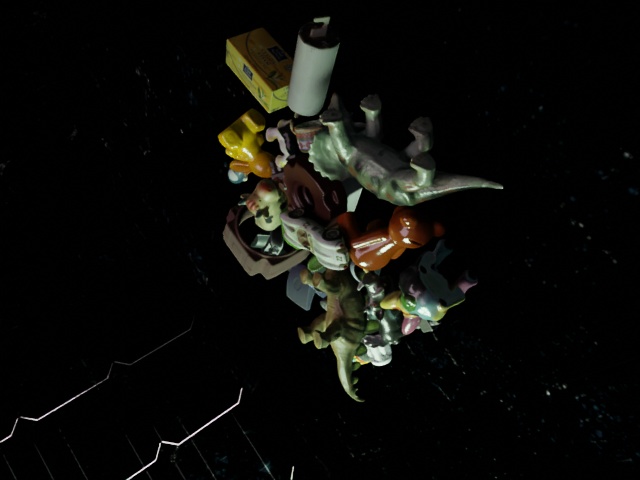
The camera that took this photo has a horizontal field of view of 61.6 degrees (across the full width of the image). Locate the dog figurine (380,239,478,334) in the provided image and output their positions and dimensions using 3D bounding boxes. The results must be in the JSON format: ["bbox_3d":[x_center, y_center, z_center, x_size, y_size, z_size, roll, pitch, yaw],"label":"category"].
[{"bbox_3d":[0.182,0.112,1.015,0.108,0.191,0.219,48,136,11],"label":"dog figurine"}]

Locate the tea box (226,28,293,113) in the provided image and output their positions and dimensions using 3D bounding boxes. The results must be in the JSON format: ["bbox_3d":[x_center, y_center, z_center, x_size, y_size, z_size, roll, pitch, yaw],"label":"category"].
[{"bbox_3d":[-0.114,-0.358,1.132,0.170,0.098,0.068,49,152,18],"label":"tea box"}]

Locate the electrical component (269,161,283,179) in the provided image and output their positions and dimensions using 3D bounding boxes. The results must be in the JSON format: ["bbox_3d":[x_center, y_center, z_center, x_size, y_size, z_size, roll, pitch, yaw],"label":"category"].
[{"bbox_3d":[-0.083,-0.149,1.330,0.078,0.045,0.102,-5,113,20],"label":"electrical component"}]

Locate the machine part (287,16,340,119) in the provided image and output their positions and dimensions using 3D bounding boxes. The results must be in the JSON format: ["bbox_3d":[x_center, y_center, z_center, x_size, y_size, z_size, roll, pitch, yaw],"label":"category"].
[{"bbox_3d":[-0.014,-0.320,1.019,0.079,0.079,0.243,50,151,19],"label":"machine part"}]

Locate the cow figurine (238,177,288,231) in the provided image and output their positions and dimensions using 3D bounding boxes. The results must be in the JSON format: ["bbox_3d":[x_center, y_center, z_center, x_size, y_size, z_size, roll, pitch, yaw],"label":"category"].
[{"bbox_3d":[-0.125,-0.083,1.270,0.085,0.127,0.194,40,159,12],"label":"cow figurine"}]

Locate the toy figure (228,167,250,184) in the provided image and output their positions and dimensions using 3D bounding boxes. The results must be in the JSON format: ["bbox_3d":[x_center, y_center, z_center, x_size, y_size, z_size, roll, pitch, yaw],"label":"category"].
[{"bbox_3d":[-0.222,-0.206,1.528,0.064,0.058,0.154,24,157,-15],"label":"toy figure"}]

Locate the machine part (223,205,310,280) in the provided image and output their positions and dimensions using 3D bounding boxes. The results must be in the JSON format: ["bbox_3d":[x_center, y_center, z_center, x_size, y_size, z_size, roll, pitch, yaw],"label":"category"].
[{"bbox_3d":[-0.132,-0.017,1.395,0.201,0.201,0.087,52,149,16],"label":"machine part"}]

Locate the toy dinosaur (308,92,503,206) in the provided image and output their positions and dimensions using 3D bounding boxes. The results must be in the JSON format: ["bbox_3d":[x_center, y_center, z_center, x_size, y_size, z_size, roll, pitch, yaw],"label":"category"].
[{"bbox_3d":[0.119,-0.131,0.946,0.405,0.131,0.192,40,160,26],"label":"toy dinosaur"}]

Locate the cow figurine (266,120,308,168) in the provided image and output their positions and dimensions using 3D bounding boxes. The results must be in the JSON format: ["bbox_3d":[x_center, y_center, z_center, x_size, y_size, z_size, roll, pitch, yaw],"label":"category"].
[{"bbox_3d":[-0.053,-0.193,1.235,0.098,0.068,0.167,7,124,51],"label":"cow figurine"}]

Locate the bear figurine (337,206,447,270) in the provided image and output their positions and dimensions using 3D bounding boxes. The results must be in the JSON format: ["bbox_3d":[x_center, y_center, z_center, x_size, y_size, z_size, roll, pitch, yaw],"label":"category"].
[{"bbox_3d":[0.135,-0.024,1.029,0.196,0.120,0.132,-42,47,44],"label":"bear figurine"}]

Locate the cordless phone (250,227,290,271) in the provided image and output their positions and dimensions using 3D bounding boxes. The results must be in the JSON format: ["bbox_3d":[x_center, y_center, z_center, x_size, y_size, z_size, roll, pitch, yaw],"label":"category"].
[{"bbox_3d":[-0.106,0.038,1.566,0.184,0.089,0.146,47,152,1],"label":"cordless phone"}]

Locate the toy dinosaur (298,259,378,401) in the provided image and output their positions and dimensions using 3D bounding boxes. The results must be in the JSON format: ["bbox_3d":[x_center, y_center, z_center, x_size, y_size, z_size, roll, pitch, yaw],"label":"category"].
[{"bbox_3d":[0.056,0.191,1.254,0.105,0.198,0.470,31,125,55],"label":"toy dinosaur"}]

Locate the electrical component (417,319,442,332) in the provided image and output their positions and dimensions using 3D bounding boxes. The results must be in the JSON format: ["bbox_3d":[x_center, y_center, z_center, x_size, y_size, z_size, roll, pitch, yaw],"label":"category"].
[{"bbox_3d":[0.223,0.166,1.158,0.063,0.021,0.094,59,155,4],"label":"electrical component"}]

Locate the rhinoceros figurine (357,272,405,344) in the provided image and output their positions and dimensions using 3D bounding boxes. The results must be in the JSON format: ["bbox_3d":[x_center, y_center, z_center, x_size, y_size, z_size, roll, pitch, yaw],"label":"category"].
[{"bbox_3d":[0.142,0.145,1.182,0.073,0.112,0.190,27,147,51],"label":"rhinoceros figurine"}]

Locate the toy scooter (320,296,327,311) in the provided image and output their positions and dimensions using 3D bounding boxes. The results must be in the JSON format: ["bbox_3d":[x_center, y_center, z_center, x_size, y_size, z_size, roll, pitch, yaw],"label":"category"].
[{"bbox_3d":[0.067,0.183,1.394,0.135,0.075,0.183,54,156,13],"label":"toy scooter"}]

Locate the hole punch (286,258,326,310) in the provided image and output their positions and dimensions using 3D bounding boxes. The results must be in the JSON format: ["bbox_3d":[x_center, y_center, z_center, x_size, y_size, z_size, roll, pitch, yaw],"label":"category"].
[{"bbox_3d":[-0.038,0.122,1.505,0.142,0.092,0.115,31,139,50],"label":"hole punch"}]

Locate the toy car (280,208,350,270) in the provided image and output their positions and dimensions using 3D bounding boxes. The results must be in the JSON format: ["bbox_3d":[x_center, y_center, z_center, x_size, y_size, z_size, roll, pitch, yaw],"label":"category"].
[{"bbox_3d":[-0.012,-0.003,1.106,0.202,0.056,0.073,33,145,43],"label":"toy car"}]

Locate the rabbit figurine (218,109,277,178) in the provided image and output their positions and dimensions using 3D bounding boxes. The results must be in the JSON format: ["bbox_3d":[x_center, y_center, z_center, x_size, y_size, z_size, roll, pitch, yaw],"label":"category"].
[{"bbox_3d":[-0.180,-0.222,1.376,0.173,0.122,0.162,45,150,-13],"label":"rabbit figurine"}]

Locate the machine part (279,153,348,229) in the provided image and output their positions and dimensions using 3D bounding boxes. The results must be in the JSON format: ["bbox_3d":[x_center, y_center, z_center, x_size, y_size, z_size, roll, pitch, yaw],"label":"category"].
[{"bbox_3d":[-0.015,-0.096,1.142,0.180,0.056,0.179,40,147,33],"label":"machine part"}]

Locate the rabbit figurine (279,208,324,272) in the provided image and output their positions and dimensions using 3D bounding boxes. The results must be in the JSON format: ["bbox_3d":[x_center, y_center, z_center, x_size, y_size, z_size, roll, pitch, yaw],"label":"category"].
[{"bbox_3d":[-0.003,-0.004,1.271,0.170,0.121,0.158,20,120,27],"label":"rabbit figurine"}]
